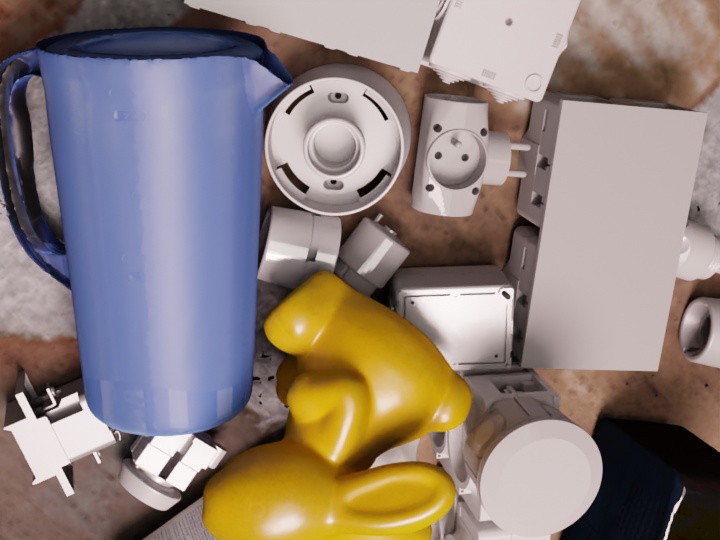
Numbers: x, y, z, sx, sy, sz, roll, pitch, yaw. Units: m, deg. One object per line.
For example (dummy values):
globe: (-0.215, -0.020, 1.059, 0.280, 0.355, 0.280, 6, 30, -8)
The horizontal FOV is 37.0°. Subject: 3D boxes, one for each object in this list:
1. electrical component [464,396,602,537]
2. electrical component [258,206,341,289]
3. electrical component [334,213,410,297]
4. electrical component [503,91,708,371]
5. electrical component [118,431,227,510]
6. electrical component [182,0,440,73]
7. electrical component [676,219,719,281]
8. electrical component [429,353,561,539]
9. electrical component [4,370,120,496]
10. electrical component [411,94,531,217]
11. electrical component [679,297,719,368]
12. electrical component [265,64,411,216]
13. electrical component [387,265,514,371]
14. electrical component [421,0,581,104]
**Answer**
electrical component: (0.108, 0.124, 0.685, 0.080, 0.051, 0.080, -4, 107, -12)
electrical component: (-0.043, -0.014, 0.721, 0.047, 0.055, 0.055, 13, 103, -13)
electrical component: (0.000, 0.000, 0.742, 0.040, 0.040, 0.078, 36, 96, -20)
electrical component: (0.166, -0.027, 0.762, 0.105, 0.060, 0.186, 3, 106, -14)
electrical component: (-0.136, 0.132, 0.748, 0.066, 0.048, 0.055, 36, 88, -20)
electrical component: (-0.028, -0.188, 0.667, 0.150, 0.061, 0.089, 13, 103, -17)
electrical component: (0.248, -0.013, 0.795, 0.062, 0.043, 0.043, 17, 102, -19)
electrical component: (0.090, 0.159, 0.776, 0.060, 0.105, 0.186, -3, 107, -12)
electrical component: (-0.200, 0.104, 0.727, 0.064, 0.042, 0.081, -24, 111, -9)
electrical component: (0.078, -0.077, 0.734, 0.079, 0.044, 0.077, 3, 106, -12)
electrical component: (0.275, 0.048, 0.814, 0.047, 0.055, 0.055, 9, 104, -12)
electrical component: (-0.015, -0.085, 0.713, 0.099, 0.064, 0.099, 0, 106, 1)
electrical component: (0.056, 0.032, 0.757, 0.096, 0.061, 0.061, -2, 107, -4)
electrical component: (0.091, -0.165, 0.708, 0.100, 0.048, 0.099, 17, 102, -17)
